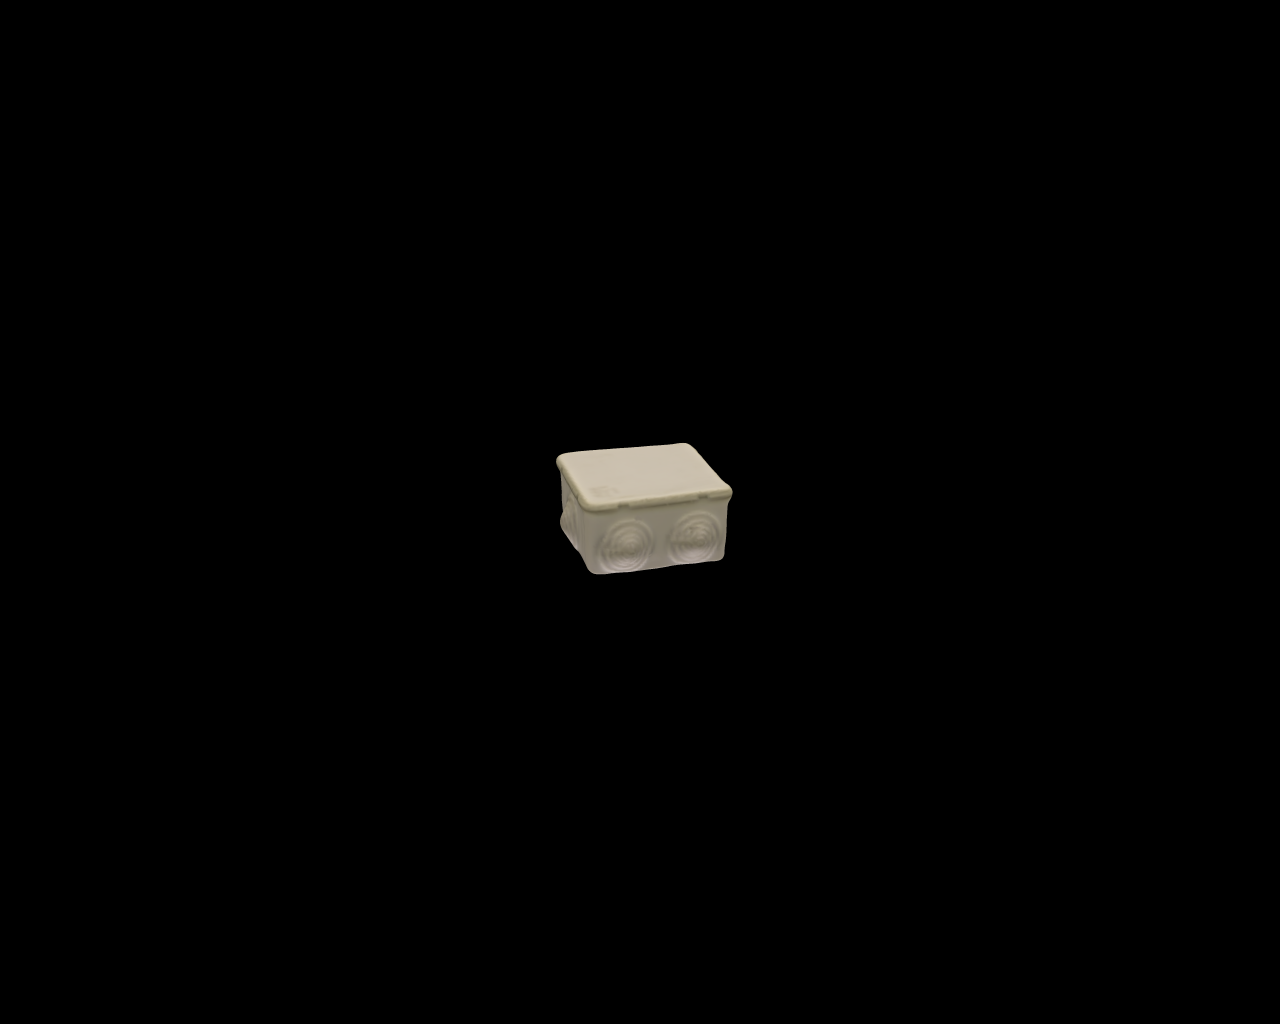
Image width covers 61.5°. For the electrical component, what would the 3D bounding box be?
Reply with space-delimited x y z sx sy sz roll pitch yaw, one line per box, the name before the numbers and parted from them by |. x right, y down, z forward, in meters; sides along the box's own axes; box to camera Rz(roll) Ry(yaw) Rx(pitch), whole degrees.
electrical component | 0.001 -0.003 0.650 0.100 0.048 0.100 -6 24 -14
